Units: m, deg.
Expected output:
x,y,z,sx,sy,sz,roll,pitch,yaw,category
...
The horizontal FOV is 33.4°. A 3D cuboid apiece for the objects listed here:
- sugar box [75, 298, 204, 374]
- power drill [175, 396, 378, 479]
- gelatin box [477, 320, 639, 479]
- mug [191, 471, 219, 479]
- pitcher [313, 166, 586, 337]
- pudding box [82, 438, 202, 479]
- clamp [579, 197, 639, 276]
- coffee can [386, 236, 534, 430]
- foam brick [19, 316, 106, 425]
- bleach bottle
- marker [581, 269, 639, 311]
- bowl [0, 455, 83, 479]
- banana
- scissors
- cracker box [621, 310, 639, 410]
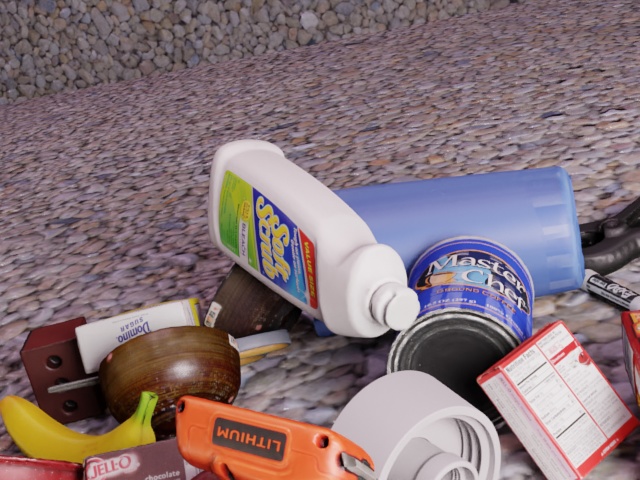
x,y,z,sx,sy,sz,roll,pitch,yaw,category
-0.154,0.081,0.949,0.093,0.048,0.176,-14,-4,-3,sugar box
-0.060,0.176,0.522,0.185,0.187,0.057,8,-19,25,power drill
0.155,0.106,0.695,0.073,0.089,0.030,-29,-12,-38,gelatin box
-0.024,0.181,0.604,0.093,0.081,0.117,-27,23,-37,mug
0.105,0.000,0.950,0.243,0.149,0.145,-8,-18,13,pitcher
-0.087,0.160,0.696,0.113,0.090,0.039,-11,60,3,pudding box
0.279,-0.005,1.003,0.171,0.039,0.120,-13,18,0,clamp
0.109,0.069,0.806,0.103,0.103,0.140,-8,20,15,coffee can
-0.222,0.116,0.932,0.053,0.078,0.051,-15,19,0,foam brick
-0.005,0.001,0.817,0.068,0.102,0.251,-4,20,-30,bleach bottle
0.256,0.049,0.893,0.020,0.020,0.121,-18,19,-14,marker
-0.222,0.178,0.716,0.162,0.055,0.162,2,-18,1,bowl
-0.185,0.153,0.821,0.198,0.069,0.037,-8,-16,40,banana
-0.124,0.109,0.905,0.201,0.016,0.096,-13,-14,-8,scissors
0.308,0.092,0.657,0.214,0.072,0.164,-9,20,9,cracker box
